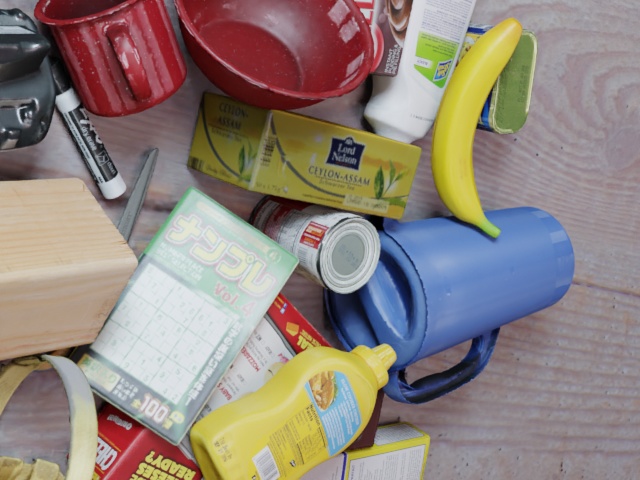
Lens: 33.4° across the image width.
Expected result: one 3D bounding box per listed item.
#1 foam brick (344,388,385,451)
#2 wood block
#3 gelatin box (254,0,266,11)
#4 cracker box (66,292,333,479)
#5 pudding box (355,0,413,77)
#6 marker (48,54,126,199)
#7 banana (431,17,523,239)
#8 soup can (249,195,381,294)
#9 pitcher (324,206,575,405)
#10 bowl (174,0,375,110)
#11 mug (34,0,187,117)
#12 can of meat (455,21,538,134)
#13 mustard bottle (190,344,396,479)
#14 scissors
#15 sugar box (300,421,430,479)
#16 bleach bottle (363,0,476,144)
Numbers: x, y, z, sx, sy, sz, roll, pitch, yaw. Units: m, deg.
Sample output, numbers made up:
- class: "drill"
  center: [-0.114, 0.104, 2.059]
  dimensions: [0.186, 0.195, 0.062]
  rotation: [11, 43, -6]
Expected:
- class: "foam brick"
  center: [0.023, 0.156, 1.019]
  dimensions: [0.052, 0.051, 0.078]
  rotation: [1, 104, -40]
- class: "wood block"
  center: [-0.237, 0.023, 0.694]
  dimensions: [0.205, 0.091, 0.090]
  rotation: [-7, 140, -48]
- class: "gelatin box"
  center: [-0.019, -0.210, 0.878]
  dimensions: [0.073, 0.030, 0.089]
  rotation: [29, 86, -43]
- class: "cracker box"
  center: [-0.086, 0.149, 0.915]
  dimensions: [0.213, 0.072, 0.164]
  rotation: [-52, 129, -13]
- class: "pudding box"
  center: [0.033, -0.196, 0.879]
  dimensions: [0.089, 0.039, 0.113]
  rotation: [1, 104, -42]
- class: "marker"
  center: [-0.178, -0.084, 0.796]
  dimensions: [0.020, 0.020, 0.121]
  rotation: [-39, 125, -24]
- class: "banana"
  center: [0.136, -0.101, 0.956]
  dimensions: [0.069, 0.037, 0.198]
  rotation: [3, 107, -1]
- class: "soup can"
  center: [-0.006, 0.001, 0.910]
  dimensions: [0.068, 0.102, 0.068]
  rotation: [-13, 112, -36]
- class: "pitcher"
  center: [0.133, 0.047, 1.025]
  dimensions: [0.242, 0.145, 0.149]
  rotation: [-12, 142, -40]
- class: "bowl"
  center: [-0.042, -0.150, 0.793]
  dimensions: [0.161, 0.162, 0.055]
  rotation: [-12, 152, -36]
- class: "mug"
  center: [-0.139, -0.136, 0.750]
  dimensions: [0.093, 0.117, 0.081]
  rotation: [-25, 126, -11]
- class: "can of meat"
  center: [0.152, -0.153, 1.001]
  dimensions: [0.057, 0.084, 0.102]
  rotation: [-7, 109, -38]
- class: "mustard bottle"
  center: [-0.011, 0.144, 0.884]
  dimensions: [0.191, 0.058, 0.096]
  rotation: [-33, 120, -25]
- class: "scissors"
  center: [-0.181, 0.024, 0.831]
  dimensions: [0.096, 0.016, 0.202]
  rotation: [1, 103, -40]
- class: "sugar box"
  center: [0.025, 0.240, 1.053]
  dimensions: [0.175, 0.048, 0.093]
  rotation: [-1, 108, -36]
- class: "bleach bottle"
  center: [0.086, -0.192, 0.949]
  dimensions: [0.102, 0.068, 0.251]
  rotation: [7, 102, -41]
